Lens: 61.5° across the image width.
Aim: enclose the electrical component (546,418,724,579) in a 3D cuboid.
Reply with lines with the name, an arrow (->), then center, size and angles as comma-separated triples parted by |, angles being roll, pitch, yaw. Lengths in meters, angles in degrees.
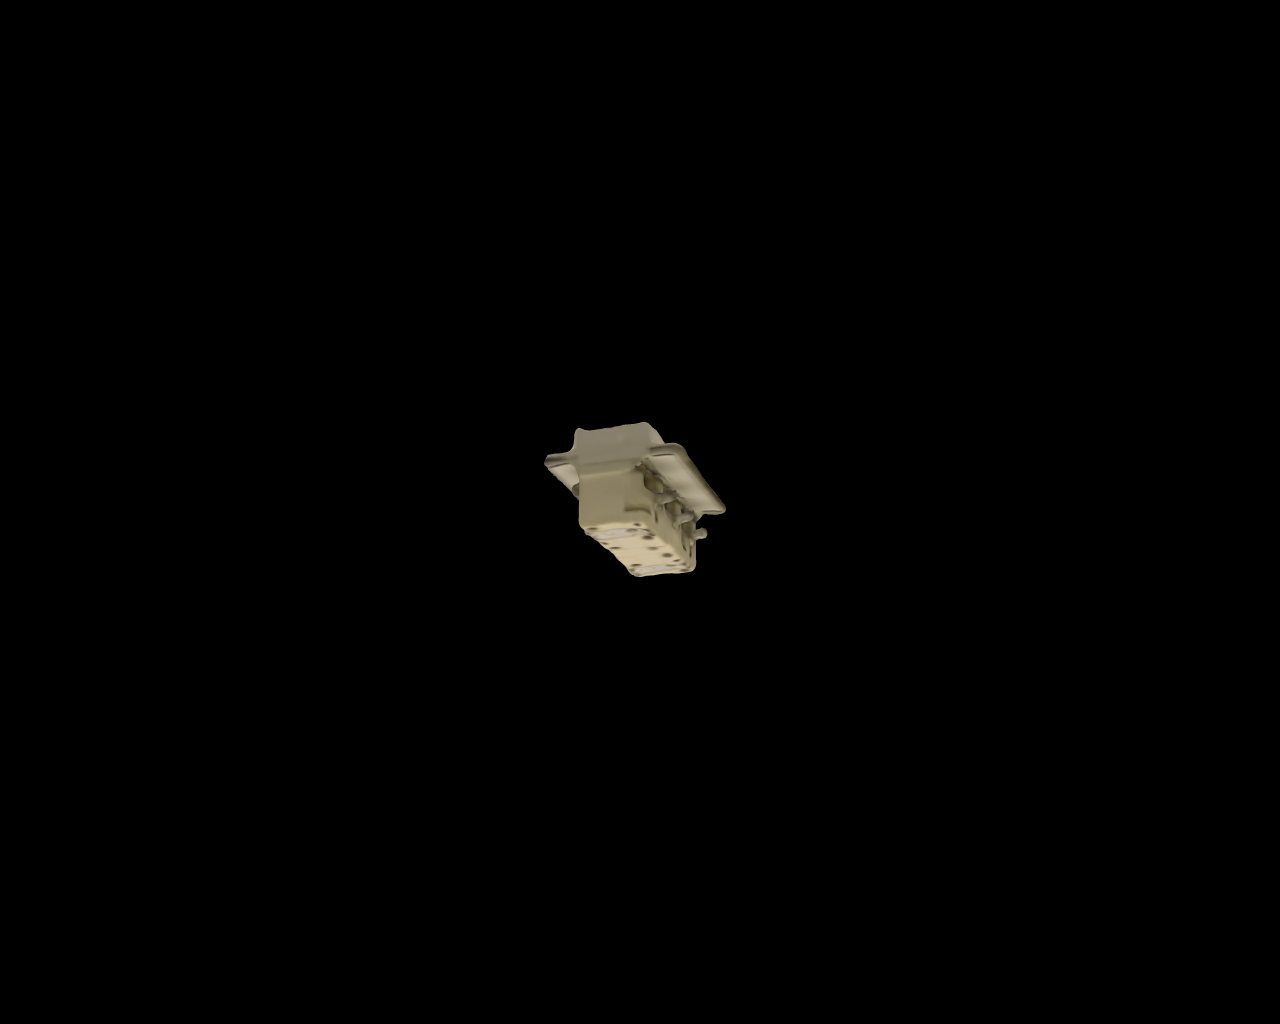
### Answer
electrical component -> 0.001, -0.003, 0.650 | 0.079, 0.063, 0.121 | -5, -19, 15
